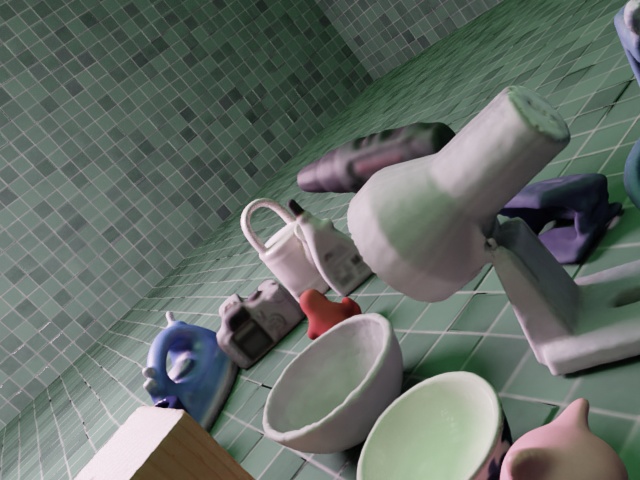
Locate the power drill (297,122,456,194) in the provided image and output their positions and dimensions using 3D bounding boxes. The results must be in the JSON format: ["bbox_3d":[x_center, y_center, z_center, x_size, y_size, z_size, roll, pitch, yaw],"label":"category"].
[{"bbox_3d":[0.100,-0.049,0.743,0.229,0.208,0.076,-26,20,43],"label":"power drill"}]

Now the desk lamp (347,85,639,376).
[{"bbox_3d":[0.154,-0.003,0.456,0.202,0.214,0.118,-29,19,38],"label":"desk lamp"}]

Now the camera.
[{"bbox_3d":[-0.115,0.126,0.984,0.143,0.101,0.136,-41,14,-5],"label":"camera"}]

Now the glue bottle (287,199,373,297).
[{"bbox_3d":[0.008,0.003,0.892,0.078,0.173,0.037,-40,15,1],"label":"glue bottle"}]

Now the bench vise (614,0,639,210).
[{"bbox_3d":[0.260,-0.084,0.420,0.121,0.220,0.207,-37,15,12],"label":"bench vise"}]

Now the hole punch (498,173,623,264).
[{"bbox_3d":[0.236,-0.037,0.600,0.101,0.091,0.108,-45,15,-18],"label":"hole punch"}]

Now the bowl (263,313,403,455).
[{"bbox_3d":[0.026,0.157,0.584,0.167,0.075,0.167,-37,15,12],"label":"bowl"}]

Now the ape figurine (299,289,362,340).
[{"bbox_3d":[0.010,0.101,0.759,0.077,0.092,0.076,-36,15,15],"label":"ape figurine"}]

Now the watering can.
[{"bbox_3d":[-0.053,0.007,0.994,0.172,0.194,0.101,-29,18,37],"label":"watering can"}]

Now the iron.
[{"bbox_3d":[-0.224,0.214,0.913,0.118,0.141,0.258,-37,15,12],"label":"iron"}]

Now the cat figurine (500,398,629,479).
[{"bbox_3d":[0.115,0.150,0.293,0.128,0.118,0.067,-41,15,-2],"label":"cat figurine"}]

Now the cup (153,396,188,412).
[{"bbox_3d":[-0.206,0.279,0.767,0.117,0.095,0.091,-36,15,14],"label":"cup"}]
